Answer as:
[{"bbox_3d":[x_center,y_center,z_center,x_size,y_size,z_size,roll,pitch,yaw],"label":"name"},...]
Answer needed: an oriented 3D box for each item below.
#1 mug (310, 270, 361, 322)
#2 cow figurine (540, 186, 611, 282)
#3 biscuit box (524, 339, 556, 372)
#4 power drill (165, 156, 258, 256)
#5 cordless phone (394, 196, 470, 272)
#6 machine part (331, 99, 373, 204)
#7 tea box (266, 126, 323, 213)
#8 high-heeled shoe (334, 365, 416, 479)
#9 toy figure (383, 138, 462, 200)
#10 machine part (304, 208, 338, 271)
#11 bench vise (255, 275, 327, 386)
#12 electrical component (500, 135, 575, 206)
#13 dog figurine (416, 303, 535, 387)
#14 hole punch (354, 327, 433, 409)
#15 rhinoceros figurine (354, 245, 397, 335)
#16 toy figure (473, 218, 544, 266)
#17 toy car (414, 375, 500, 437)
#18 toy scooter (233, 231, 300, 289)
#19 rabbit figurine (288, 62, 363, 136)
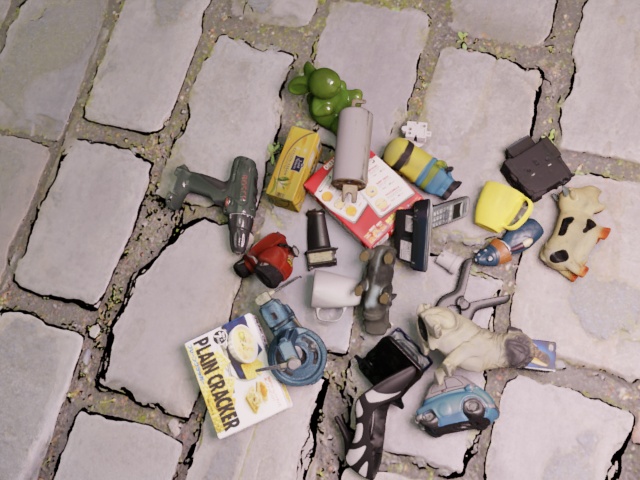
[{"bbox_3d":[0.035,0.121,1.151,0.107,0.080,0.109,4,74,0],"label":"mug"},{"bbox_3d":[0.526,-0.027,1.116,0.127,0.085,0.195,30,83,8],"label":"cow figurine"},{"bbox_3d":[0.365,0.224,1.085,0.203,0.062,0.059,5,75,9],"label":"biscuit box"},{"bbox_3d":[-0.246,-0.090,1.243,0.207,0.086,0.232,9,76,14],"label":"power drill"},{"bbox_3d":[0.251,-0.022,1.151,0.089,0.184,0.146,24,123,48],"label":"cordless phone"},{"bbox_3d":[0.069,-0.194,1.152,0.079,0.079,0.243,4,75,9],"label":"machine part"},{"bbox_3d":[-0.056,-0.159,1.223,0.068,0.098,0.169,19,78,12],"label":"tea box"},{"bbox_3d":[0.126,0.358,1.037,0.248,0.086,0.145,-46,72,29],"label":"high-heeled shoe"},{"bbox_3d":[0.223,-0.159,1.182,0.180,0.089,0.082,39,93,10],"label":"toy figure"},{"bbox_3d":[-0.002,-0.004,1.209,0.084,0.039,0.139,-13,77,13],"label":"machine part"},{"bbox_3d":[-0.061,0.201,1.073,0.129,0.240,0.223,-20,90,-1],"label":"bench vise"},{"bbox_3d":[0.464,-0.157,1.168,0.115,0.058,0.134,-32,74,-2],"label":"electrical component"},{"bbox_3d":[0.297,0.181,1.035,0.191,0.121,0.172,-15,75,-11],"label":"dog figurine"},{"bbox_3d":[0.156,0.254,1.106,0.142,0.092,0.115,44,116,13],"label":"hole punch"},{"bbox_3d":[0.120,0.104,1.124,0.073,0.112,0.190,4,89,17],"label":"rhinoceros figurine"},{"bbox_3d":[0.397,0.012,1.132,0.154,0.064,0.058,-33,88,-2],"label":"toy figure"},{"bbox_3d":[0.266,0.323,1.064,0.162,0.109,0.103,-17,51,15],"label":"toy car"},{"bbox_3d":[-0.102,0.035,1.170,0.135,0.184,0.075,-42,116,-25],"label":"toy scooter"},{"bbox_3d":[0.015,-0.341,1.219,0.159,0.170,0.121,37,83,14],"label":"rabbit figurine"}]
